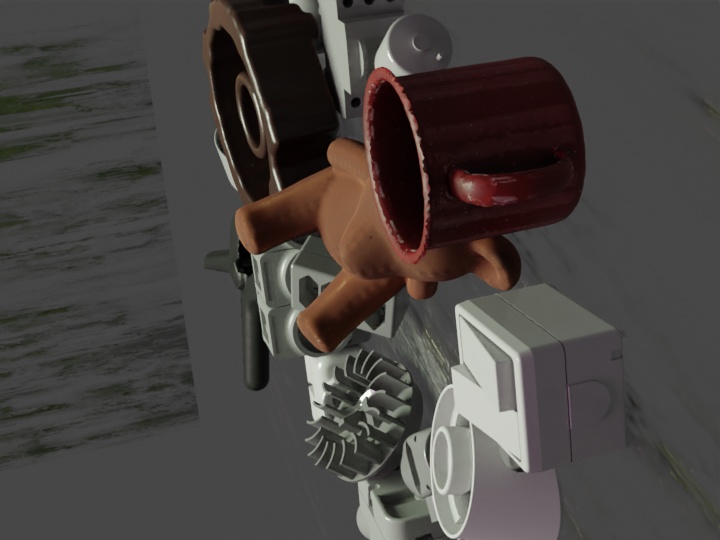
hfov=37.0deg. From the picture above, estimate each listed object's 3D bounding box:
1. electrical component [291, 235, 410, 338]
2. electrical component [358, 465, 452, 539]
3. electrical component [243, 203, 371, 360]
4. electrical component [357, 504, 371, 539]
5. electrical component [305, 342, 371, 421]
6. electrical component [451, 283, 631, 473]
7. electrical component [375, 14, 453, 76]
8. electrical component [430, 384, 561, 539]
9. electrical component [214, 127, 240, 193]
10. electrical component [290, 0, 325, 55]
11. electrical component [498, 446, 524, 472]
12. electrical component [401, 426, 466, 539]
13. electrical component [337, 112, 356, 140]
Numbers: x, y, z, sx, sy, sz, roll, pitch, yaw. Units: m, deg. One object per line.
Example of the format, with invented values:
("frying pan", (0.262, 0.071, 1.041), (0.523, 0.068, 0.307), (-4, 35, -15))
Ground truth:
("electrical component", (0.000, 0.000, 0.814), (0.047, 0.083, 0.075), (93, -161, -45))
("electrical component", (0.035, 0.190, 0.850), (0.095, 0.054, 0.059), (-126, 28, -60))
("electrical component", (-0.046, -0.005, 0.943), (0.061, 0.089, 0.150), (-133, 34, -66))
("electrical component", (0.027, 0.217, 0.928), (0.081, 0.043, 0.043), (149, 109, -76))
("electrical component", (-0.015, 0.110, 0.987), (0.059, 0.054, 0.095), (-133, 34, -66))
("electrical component", (0.081, 0.049, 0.526), (0.096, 0.061, 0.061), (-136, 37, -67))
("electrical component", (0.028, -0.123, 0.647), (0.078, 0.040, 0.040), (134, 124, -74))
("electrical component", (0.079, 0.115, 0.639), (0.099, 0.064, 0.099), (-177, 90, -78))
("electrical component", (-0.082, -0.112, 0.988), (0.064, 0.099, 0.099), (88, 165, -58))
("electrical component", (-0.040, -0.205, 0.854), (0.043, 0.043, 0.062), (110, 148, -65))
("electrical component", (0.087, 0.076, 0.583), (0.035, 0.035, 0.061), (110, 149, -65))
("electrical component", (0.061, 0.147, 0.729), (0.077, 0.043, 0.079), (118, 139, -69))
("electrical component", (-0.038, -0.129, 0.881), (0.078, 0.058, 0.057), (163, 92, -76))
